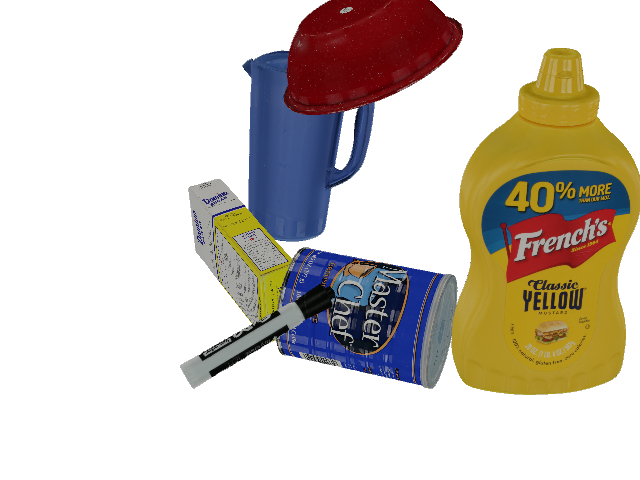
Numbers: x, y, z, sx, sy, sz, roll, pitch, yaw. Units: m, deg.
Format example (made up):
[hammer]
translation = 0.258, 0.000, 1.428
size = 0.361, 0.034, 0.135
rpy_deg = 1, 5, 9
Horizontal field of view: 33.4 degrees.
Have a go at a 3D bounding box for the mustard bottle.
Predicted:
[mustard bottle]
translation = 0.124, -0.009, 0.582
size = 0.096, 0.192, 0.058
rpy_deg = -1, 25, -1

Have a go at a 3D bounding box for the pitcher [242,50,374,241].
[pitcher]
translation = -0.026, -0.124, 1.429
size = 0.144, 0.243, 0.149
rpy_deg = -4, 24, -22

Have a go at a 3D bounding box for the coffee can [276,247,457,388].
[coffee can]
translation = 0.043, 0.068, 0.961
size = 0.140, 0.103, 0.102
rpy_deg = 11, 3, 17

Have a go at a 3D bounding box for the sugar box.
[sugar box]
translation = -0.080, 0.018, 1.112
size = 0.048, 0.093, 0.176
rpy_deg = -18, 41, -20

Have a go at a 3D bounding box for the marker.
[marker]
translation = -0.042, 0.066, 0.755
size = 0.121, 0.020, 0.020
rpy_deg = -30, 6, -10

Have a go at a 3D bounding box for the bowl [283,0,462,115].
[bowl]
translation = 0.033, -0.169, 0.889
size = 0.162, 0.055, 0.162
rpy_deg = -20, 28, 11
